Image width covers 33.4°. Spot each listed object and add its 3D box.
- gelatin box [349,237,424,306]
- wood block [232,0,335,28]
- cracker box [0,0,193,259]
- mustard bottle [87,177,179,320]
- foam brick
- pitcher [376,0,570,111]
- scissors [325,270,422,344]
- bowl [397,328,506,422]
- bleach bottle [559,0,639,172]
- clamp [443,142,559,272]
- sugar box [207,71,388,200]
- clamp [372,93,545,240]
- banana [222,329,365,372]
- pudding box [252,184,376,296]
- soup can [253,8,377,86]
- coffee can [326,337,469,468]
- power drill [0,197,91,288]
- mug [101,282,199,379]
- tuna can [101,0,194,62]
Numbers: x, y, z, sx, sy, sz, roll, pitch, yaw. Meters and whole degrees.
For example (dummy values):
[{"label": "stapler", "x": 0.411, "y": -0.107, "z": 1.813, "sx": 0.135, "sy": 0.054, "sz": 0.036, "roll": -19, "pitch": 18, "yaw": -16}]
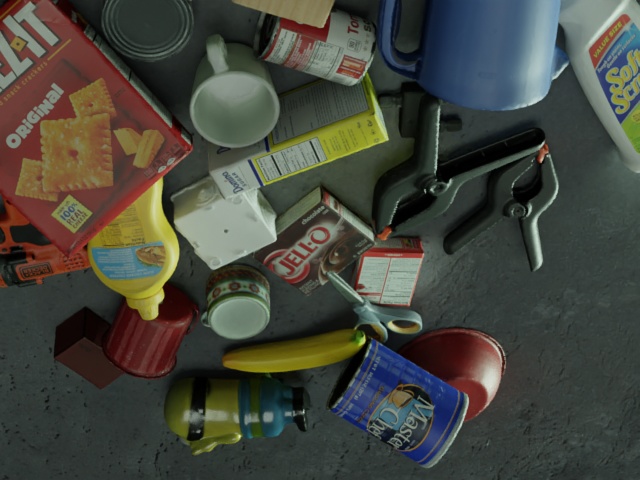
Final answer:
[{"label": "gelatin box", "x": 0.076, "y": 0.037, "z": 1.251, "sx": 0.073, "sy": 0.030, "sz": 0.089, "roll": 2, "pitch": 132, "yaw": -10}, {"label": "wood block", "x": -0.006, "y": -0.301, "z": 0.916, "sx": 0.090, "sy": 0.091, "sz": 0.206, "roll": 13, "pitch": 127, "yaw": -18}, {"label": "cracker box", "x": -0.249, "y": -0.114, "z": 1.001, "sx": 0.164, "sy": 0.072, "sz": 0.213, "roll": -39, "pitch": 111, "yaw": 7}, {"label": "mustard bottle", "x": -0.200, "y": -0.001, "z": 1.129, "sx": 0.096, "sy": 0.058, "sz": 0.191, "roll": -6, "pitch": 115, "yaw": 8}, {"label": "foam brick", "x": -0.269, "y": 0.129, "z": 1.266, "sx": 0.053, "sy": 0.051, "sz": 0.078, "roll": -34, "pitch": 126, "yaw": 18}, {"label": "pitcher", "x": 0.150, "y": -0.249, "z": 0.961, "sx": 0.149, "sy": 0.145, "sz": 0.243, "roll": -34, "pitch": 139, "yaw": -39}, {"label": "scissors", "x": 0.068, "y": 0.077, "z": 1.248, "sx": 0.096, "sy": 0.016, "sz": 0.201, "roll": -7, "pitch": 151, "yaw": 6}, {"label": "bowl", "x": 0.166, "y": 0.188, "z": 1.375, "sx": 0.162, "sy": 0.055, "sz": 0.162, "roll": -4, "pitch": 131, "yaw": -5}, {"label": "bleach bottle", "x": 0.295, "y": -0.183, "z": 1.077, "sx": 0.103, "sy": 0.068, "sz": 0.250, "roll": -34, "pitch": 124, "yaw": 19}, {"label": "clamp", "x": 0.227, "y": -0.035, "z": 1.206, "sx": 0.120, "sy": 0.039, "sz": 0.172, "roll": 15, "pitch": 126, "yaw": -20}, {"label": "sugar box", "x": -0.026, "y": -0.109, "z": 1.073, "sx": 0.176, "sy": 0.093, "sz": 0.048, "roll": -21, "pitch": 129, "yaw": 10}, {"label": "clamp", "x": 0.132, "y": -0.071, "z": 1.152, "sx": 0.164, "sy": 0.036, "sz": 0.210, "roll": 9, "pitch": 138, "yaw": -28}, {"label": "banana", "x": -0.022, "y": 0.133, "z": 1.299, "sx": 0.198, "sy": 0.037, "sz": 0.069, "roll": -15, "pitch": 149, "yaw": 25}, {"label": "pudding box", "x": -0.008, "y": 0.002, "z": 1.203, "sx": 0.114, "sy": 0.039, "sz": 0.090, "roll": -39, "pitch": 124, "yaw": 23}, {"label": "soup can", "x": -0.005, "y": -0.192, "z": 1.022, "sx": 0.102, "sy": 0.068, "sz": 0.069, "roll": 14, "pitch": 126, "yaw": -20}, {"label": "coffee can", "x": 0.093, "y": 0.196, "z": 1.287, "sx": 0.140, "sy": 0.102, "sz": 0.103, "roll": 31, "pitch": 122, "yaw": -3}, {"label": "power drill", "x": -0.344, "y": -0.027, "z": 1.123, "sx": 0.184, "sy": 0.057, "sz": 0.187, "roll": -12, "pitch": 133, "yaw": -3}, {"label": "mug", "x": -0.187, "y": 0.098, "z": 1.237, "sx": 0.117, "sy": 0.093, "sz": 0.082, "roll": -6, "pitch": 133, "yaw": -45}, {"label": "tuna can", "x": -0.162, "y": -0.213, "z": 1.005, "sx": 0.086, "sy": 0.034, "sz": 0.086, "roll": -4, "pitch": 130, "yaw": -5}]
